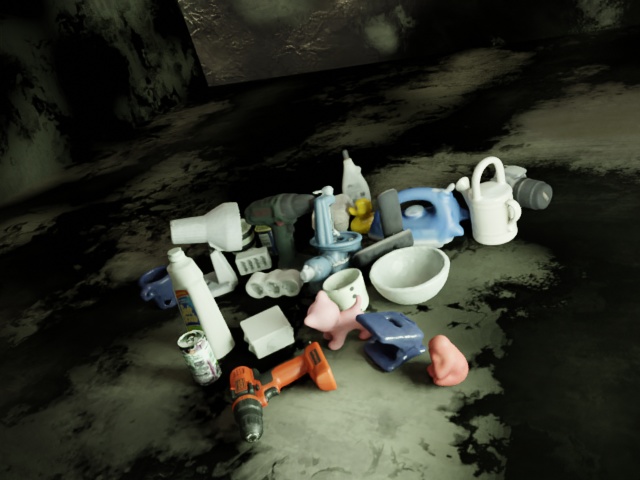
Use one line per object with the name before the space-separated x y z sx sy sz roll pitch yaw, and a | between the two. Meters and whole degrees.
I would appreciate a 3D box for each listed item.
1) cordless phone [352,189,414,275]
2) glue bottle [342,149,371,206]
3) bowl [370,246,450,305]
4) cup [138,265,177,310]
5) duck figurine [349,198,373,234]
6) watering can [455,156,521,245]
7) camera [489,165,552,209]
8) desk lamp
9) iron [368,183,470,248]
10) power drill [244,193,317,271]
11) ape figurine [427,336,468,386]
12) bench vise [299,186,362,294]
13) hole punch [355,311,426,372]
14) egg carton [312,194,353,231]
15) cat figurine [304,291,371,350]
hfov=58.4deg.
cordless phone | 0.133 -0.018 1.302 0.148 0.185 0.094 -26 29 -17
glue bottle | 0.091 -0.177 1.630 0.078 0.173 0.037 -12 28 9
bowl | 0.192 0.085 1.200 0.167 0.075 0.167 -13 28 7
cup | -0.395 0.132 1.416 0.091 0.095 0.118 -6 29 20
duck figurine | 0.124 -0.069 1.509 0.104 0.086 0.077 -7 29 18
watering can | 0.379 -0.096 1.301 0.172 0.194 0.101 8 36 38
camera | 0.476 -0.118 1.388 0.143 0.101 0.136 -32 31 -26
desk lamp | -0.269 0.026 1.412 0.203 0.214 0.117 -21 28 -7
iron | 0.222 -0.067 1.390 0.257 0.142 0.119 -2 31 27
power drill | -0.076 -0.021 1.398 0.228 0.209 0.076 5 35 36
ape figurine | 0.207 0.198 0.965 0.076 0.092 0.078 0 32 29
bench vise | 0.023 0.003 1.286 0.121 0.220 0.207 -6 29 19
hole punch | 0.130 0.170 1.060 0.101 0.091 0.108 -26 29 -17
egg carton | 0.035 -0.071 1.578 0.107 0.069 0.150 -9 28 14
cat figurine | 0.031 0.149 1.125 0.128 0.118 0.067 -21 28 -7
